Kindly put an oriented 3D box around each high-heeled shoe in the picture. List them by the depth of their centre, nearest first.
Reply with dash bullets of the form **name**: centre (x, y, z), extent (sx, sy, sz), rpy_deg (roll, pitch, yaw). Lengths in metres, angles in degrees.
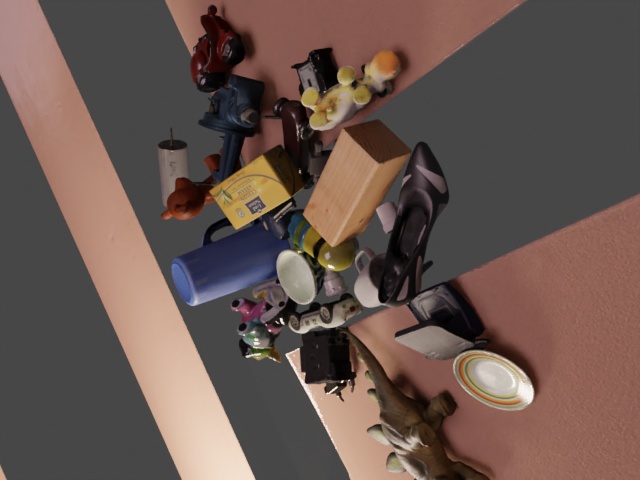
- **high-heeled shoe**: centre (0.131, -0.020, 0.846), extent (0.086, 0.145, 0.248), rpy_deg (11, 118, 44)

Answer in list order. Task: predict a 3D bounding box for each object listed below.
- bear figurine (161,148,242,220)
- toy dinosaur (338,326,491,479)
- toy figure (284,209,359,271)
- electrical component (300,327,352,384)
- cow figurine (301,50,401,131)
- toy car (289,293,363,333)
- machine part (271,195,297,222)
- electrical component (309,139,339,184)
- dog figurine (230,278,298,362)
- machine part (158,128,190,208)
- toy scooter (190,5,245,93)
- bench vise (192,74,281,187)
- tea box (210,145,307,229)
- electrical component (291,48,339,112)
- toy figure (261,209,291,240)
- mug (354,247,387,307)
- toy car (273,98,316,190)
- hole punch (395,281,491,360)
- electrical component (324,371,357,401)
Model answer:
- **bear figurine**: centre (-0.271, -0.124, 1.215), extent (0.120, 0.196, 0.131), rpy_deg (-13, 97, 54)
- **toy dinosaur**: centre (0.173, 0.364, 1.028), extent (0.198, 0.105, 0.471), rpy_deg (-38, 74, 54)
- **toy figure**: centre (-0.003, 0.000, 1.053), extent (0.180, 0.089, 0.082), rpy_deg (33, 137, 35)
- **electrical component**: centre (0.007, 0.253, 1.164), extent (0.134, 0.058, 0.115), rpy_deg (-27, 60, 49)
- **cow figurine**: centre (0.058, -0.236, 0.863), extent (0.167, 0.098, 0.068), rpy_deg (-27, 85, 15)
- **toy car**: centre (0.007, 0.158, 1.133), extent (0.202, 0.073, 0.056), rpy_deg (-25, 88, 51)
- **machine part**: centre (-0.090, -0.111, 1.106), extent (0.084, 0.039, 0.139), rpy_deg (-40, 60, 45)
- **electrical component**: centre (0.012, -0.143, 0.989), extent (0.093, 0.063, 0.021), rpy_deg (96, 166, -46)
- **dog figurine**: centre (-0.119, 0.207, 1.285), extent (0.109, 0.191, 0.219), rpy_deg (59, 174, 38)
- **machine part**: centre (-0.381, -0.172, 1.410), extent (0.079, 0.079, 0.243), rpy_deg (31, 129, 36)
- **toy scooter**: centre (-0.223, -0.400, 1.119), extent (0.184, 0.075, 0.135), rpy_deg (-25, 84, 51)
- **bench vise**: centre (-0.180, -0.215, 1.110), extent (0.224, 0.129, 0.240), rpy_deg (31, 113, 45)
- **tea box**: centre (-0.122, -0.101, 1.043), extent (0.170, 0.068, 0.098), rpy_deg (-28, 101, 38)
- **electrical component**: centre (0.002, -0.268, 0.947), extent (0.075, 0.048, 0.119), rpy_deg (-19, 94, 52)
- **toy figure**: centre (-0.110, -0.071, 1.162), extent (0.154, 0.064, 0.057), rpy_deg (56, 158, 13)
- **mug**: centre (0.098, 0.073, 0.984), extent (0.109, 0.081, 0.107), rpy_deg (51, 148, 12)
- **toy car**: centre (-0.042, -0.179, 1.019), extent (0.089, 0.053, 0.202), rpy_deg (40, 155, 26)
- **hole punch**: centre (0.203, 0.140, 0.902), extent (0.115, 0.092, 0.142), rpy_deg (31, 141, -19)
- **electrical component**: centre (0.041, 0.313, 1.200), extent (0.102, 0.045, 0.078), rpy_deg (122, 145, -43)
